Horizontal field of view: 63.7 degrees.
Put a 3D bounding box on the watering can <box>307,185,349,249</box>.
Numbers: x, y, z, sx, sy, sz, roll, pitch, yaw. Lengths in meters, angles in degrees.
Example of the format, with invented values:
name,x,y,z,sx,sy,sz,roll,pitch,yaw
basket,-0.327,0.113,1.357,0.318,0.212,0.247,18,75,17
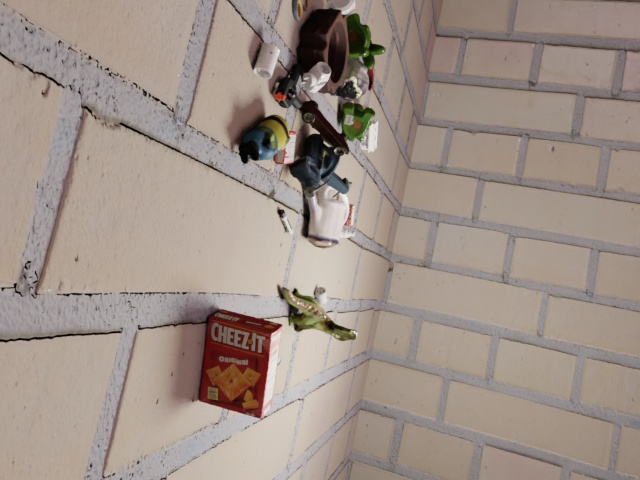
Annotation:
name,x,y,z,sx,sy,sz,roll,pitch,yaw
watering can,0.005,-0.086,1.718,0.346,0.104,0.225,14,85,-60

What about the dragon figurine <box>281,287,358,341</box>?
name,x,y,z,sx,sy,sz,roll,pitch,yaw
dragon figurine,0.015,0.262,1.715,0.403,0.243,0.124,64,45,-66

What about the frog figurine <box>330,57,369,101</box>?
name,x,y,z,sx,sy,sz,roll,pitch,yaw
frog figurine,0.106,-0.553,1.733,0.135,0.122,0.163,-47,-154,53
